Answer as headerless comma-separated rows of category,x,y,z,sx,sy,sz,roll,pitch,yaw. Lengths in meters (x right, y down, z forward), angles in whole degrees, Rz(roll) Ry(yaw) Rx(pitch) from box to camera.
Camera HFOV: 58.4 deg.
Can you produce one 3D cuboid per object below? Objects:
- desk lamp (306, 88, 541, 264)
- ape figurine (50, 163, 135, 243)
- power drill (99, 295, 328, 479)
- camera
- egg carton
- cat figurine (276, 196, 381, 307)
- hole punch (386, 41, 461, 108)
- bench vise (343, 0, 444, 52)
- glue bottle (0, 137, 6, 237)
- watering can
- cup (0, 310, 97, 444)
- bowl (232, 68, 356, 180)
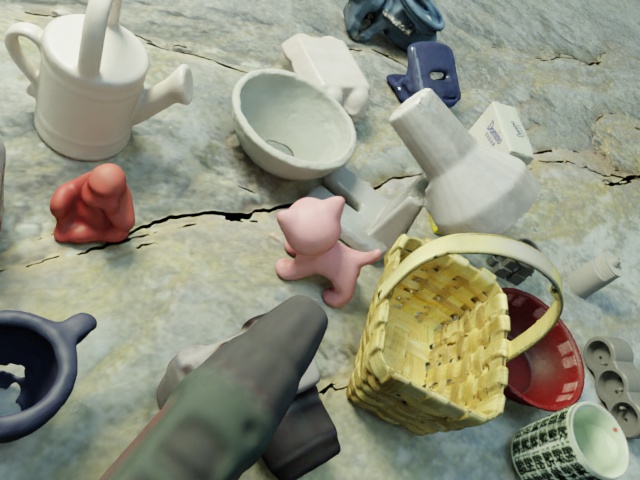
desk lamp,0.115,-0.061,0.676,0.203,0.213,0.118,37,46,-1
ape figurine,-0.210,-0.039,0.547,0.078,0.092,0.076,35,46,-3
power drill,-0.097,0.153,0.394,0.075,0.208,0.230,40,46,1
camera,-0.047,0.144,0.504,0.143,0.100,0.136,-16,67,-38
egg carton,0.008,-0.236,0.840,0.107,0.069,0.150,-10,63,-36
cat figurine,0.006,0.002,0.629,0.128,0.117,0.067,28,47,-10
hole punch,0.185,-0.266,0.954,0.109,0.091,0.101,-11,63,-36
bench vise,0.151,-0.416,0.956,0.208,0.219,0.121,-8,62,-35
glue bottle,-0.277,-0.058,0.466,0.037,0.173,0.078,2,56,-29
watering can,-0.217,-0.178,0.576,0.173,0.193,0.101,-1,58,-31
cup,-0.225,0.104,0.430,0.091,0.094,0.118,45,47,6
bowl,-0.042,-0.134,0.731,0.168,0.074,0.167,16,50,-20
